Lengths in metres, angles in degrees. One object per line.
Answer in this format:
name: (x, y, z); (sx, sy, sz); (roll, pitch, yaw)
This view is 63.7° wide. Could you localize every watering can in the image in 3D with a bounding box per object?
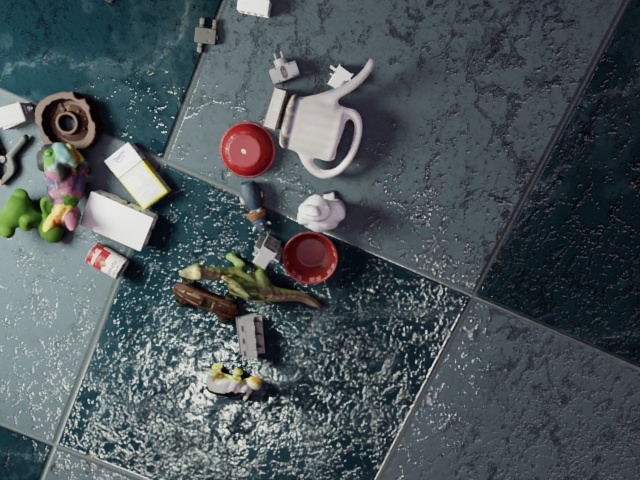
watering can: (0.013, -0.340, 1.399); (0.224, 0.105, 0.342); (15, 109, -2)

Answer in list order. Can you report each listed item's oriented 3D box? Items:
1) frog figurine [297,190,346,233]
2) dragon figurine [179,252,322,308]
frog figurine: (0.004, -0.072, 1.430); (0.137, 0.161, 0.121); (-3, 104, 1)
dragon figurine: (-0.185, 0.139, 1.436); (0.410, 0.244, 0.121); (18, 98, -1)
